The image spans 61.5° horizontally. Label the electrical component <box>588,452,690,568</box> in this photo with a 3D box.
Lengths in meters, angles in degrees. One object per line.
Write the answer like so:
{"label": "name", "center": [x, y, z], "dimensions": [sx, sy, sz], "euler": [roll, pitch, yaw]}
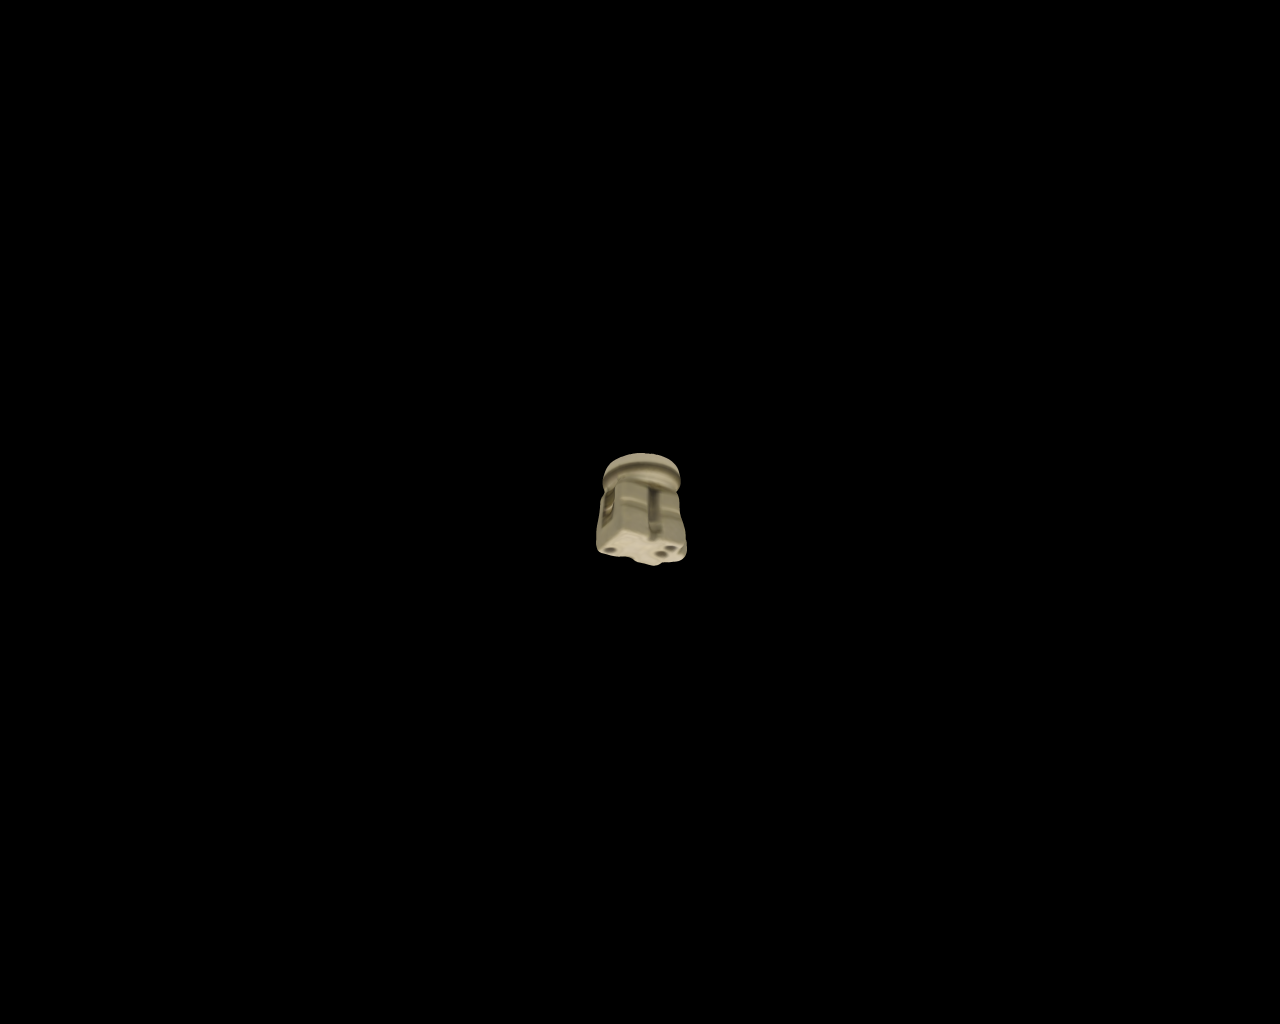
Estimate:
{"label": "electrical component", "center": [0.001, -0.003, 0.650], "dimensions": [0.066, 0.055, 0.048], "euler": [15, -32, -27]}
